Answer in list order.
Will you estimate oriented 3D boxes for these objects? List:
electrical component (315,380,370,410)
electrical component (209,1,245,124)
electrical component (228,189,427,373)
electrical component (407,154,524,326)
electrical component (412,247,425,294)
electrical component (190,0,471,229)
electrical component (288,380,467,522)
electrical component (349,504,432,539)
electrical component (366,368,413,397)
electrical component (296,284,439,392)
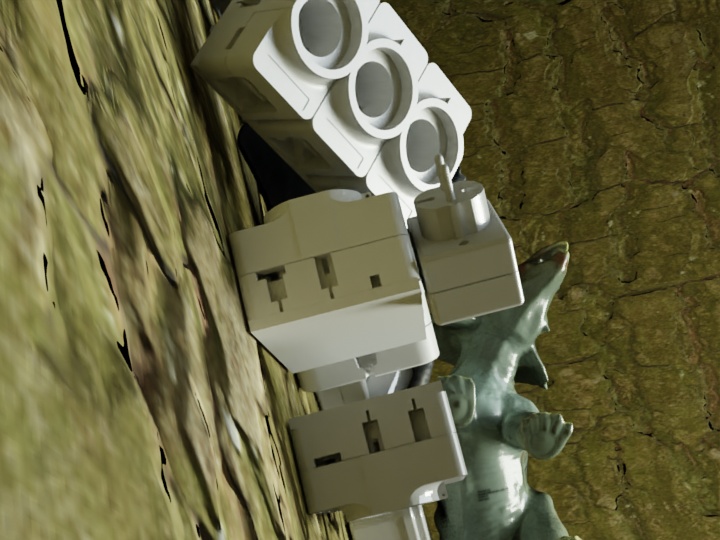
[{"bbox_3d":[-0.002,0.063,0.821,0.047,0.076,0.083,-103,178,-49],"label":"electrical component"},{"bbox_3d":[-0.060,-0.144,0.757,0.121,0.079,0.063,73,32,-67],"label":"electrical component"},{"bbox_3d":[-0.013,0.008,0.612,0.150,0.089,0.061,71,5,-76],"label":"electrical component"},{"bbox_3d":[0.050,-0.022,0.563,0.065,0.047,0.076,-102,177,-68],"label":"electrical component"},{"bbox_3d":[0.000,0.000,0.794,0.059,0.095,0.053,-38,149,-53],"label":"electrical component"},{"bbox_3d":[-0.008,-0.101,0.610,0.150,0.062,0.089,44,65,-38],"label":"electrical component"},{"bbox_3d":[0.015,0.116,0.659,0.150,0.089,0.061,71,5,-77],"label":"electrical component"},{"bbox_3d":[0.027,0.212,0.853,0.108,0.056,0.108,-102,177,-71],"label":"electrical component"},{"bbox_3d":[0.002,0.115,0.894,0.079,0.044,0.077,-42,-162,53],"label":"electrical component"},{"bbox_3d":[-0.001,0.038,0.721,0.053,0.095,0.059,-98,173,-81],"label":"electrical component"}]
